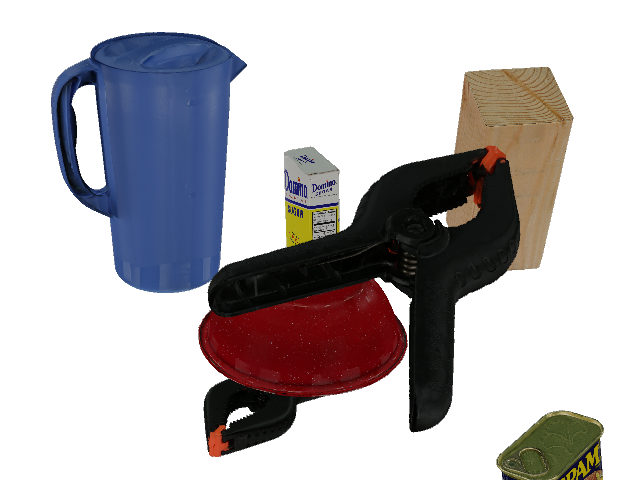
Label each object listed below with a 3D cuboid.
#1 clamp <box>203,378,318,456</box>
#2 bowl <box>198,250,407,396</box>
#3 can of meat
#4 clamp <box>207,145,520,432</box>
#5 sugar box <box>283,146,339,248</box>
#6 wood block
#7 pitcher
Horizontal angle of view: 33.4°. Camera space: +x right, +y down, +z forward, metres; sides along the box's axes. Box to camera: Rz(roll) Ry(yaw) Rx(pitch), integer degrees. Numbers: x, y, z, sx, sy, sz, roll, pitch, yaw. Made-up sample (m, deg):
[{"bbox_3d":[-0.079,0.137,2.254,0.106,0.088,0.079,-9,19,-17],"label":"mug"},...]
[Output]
[{"bbox_3d":[-0.048,0.158,1.099,0.165,0.036,0.209,11,27,15],"label":"clamp"},{"bbox_3d":[-0.012,0.050,0.812,0.162,0.055,0.162,2,27,-1],"label":"bowl"},{"bbox_3d":[0.199,0.208,0.907,0.058,0.084,0.101,12,30,42],"label":"can of meat"},{"bbox_3d":[0.047,0.014,0.492,0.171,0.039,0.120,-35,62,-30],"label":"clamp"},{"bbox_3d":[-0.011,-0.015,1.288,0.048,0.176,0.093,-12,25,-18],"label":"sugar box"},{"bbox_3d":[0.193,-0.070,1.118,0.090,0.206,0.091,-5,45,-6],"label":"wood block"},{"bbox_3d":[-0.163,-0.074,1.045,0.149,0.243,0.144,11,27,16],"label":"pitcher"}]
